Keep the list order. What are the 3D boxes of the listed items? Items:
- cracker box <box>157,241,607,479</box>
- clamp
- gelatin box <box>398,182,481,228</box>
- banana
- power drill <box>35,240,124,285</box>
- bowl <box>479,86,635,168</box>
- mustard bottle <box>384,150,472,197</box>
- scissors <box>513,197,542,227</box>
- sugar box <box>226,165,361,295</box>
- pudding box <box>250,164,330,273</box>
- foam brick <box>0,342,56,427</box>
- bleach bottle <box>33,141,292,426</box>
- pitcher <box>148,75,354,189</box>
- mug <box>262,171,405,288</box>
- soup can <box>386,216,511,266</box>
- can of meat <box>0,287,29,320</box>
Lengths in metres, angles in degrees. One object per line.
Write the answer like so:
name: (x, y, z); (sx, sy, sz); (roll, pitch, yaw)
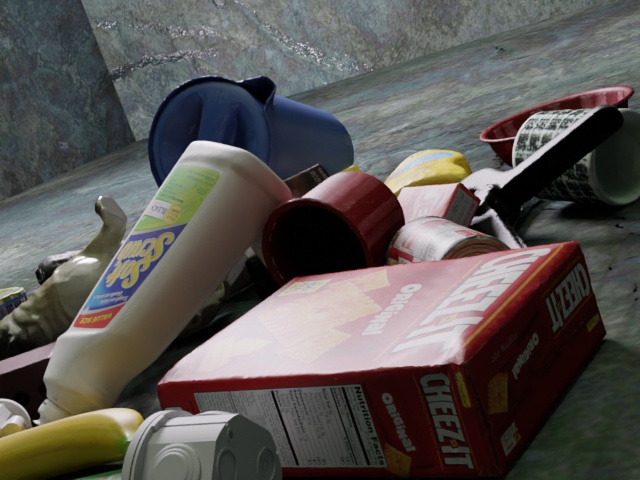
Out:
cracker box: (0.035, 0.068, 0.628); (0.214, 0.072, 0.163); (-10, 16, 37)
clamp: (0.151, -0.033, 0.873); (0.164, 0.036, 0.210); (-55, 20, -18)
gelatin box: (0.081, -0.003, 0.864); (0.073, 0.030, 0.089); (-1, 59, 56)
banana: (-0.186, 0.142, 0.711); (0.198, 0.037, 0.069); (-18, -8, 24)
power drill: (-0.190, 0.025, 1.142); (0.184, 0.057, 0.188); (-11, 8, -34)
bowl: (0.249, -0.106, 1.100); (0.162, 0.055, 0.162); (-19, 12, 4)
mustard bottle: (0.107, -0.053, 1.083); (0.096, 0.058, 0.191); (-25, 11, 12)
scissors: (0.168, -0.029, 0.981); (0.096, 0.016, 0.201); (-11, 15, 40)
sugar box: (-0.031, -0.008, 1.064); (0.175, 0.048, 0.093); (-32, -12, -35)
pudding box: (-0.006, 0.001, 0.901); (0.089, 0.113, 0.039); (-28, -18, -35)
foam brick: (-0.237, 0.122, 0.871); (0.078, 0.053, 0.051); (-20, 12, 5)
bleach bottle: (-0.129, 0.042, 0.814); (0.103, 0.068, 0.250); (17, 69, 51)
pitcher: (-0.064, -0.082, 1.096); (0.149, 0.145, 0.242); (-3, 0, 24)
mug: (0.016, 0.008, 0.826); (0.093, 0.117, 0.081); (4, 25, 28)
soup can: (0.093, 0.023, 0.749); (0.068, 0.068, 0.102); (-22, 13, -10)
can of meat: (-0.312, 0.095, 1.033); (0.102, 0.084, 0.057); (-10, 15, 39)
